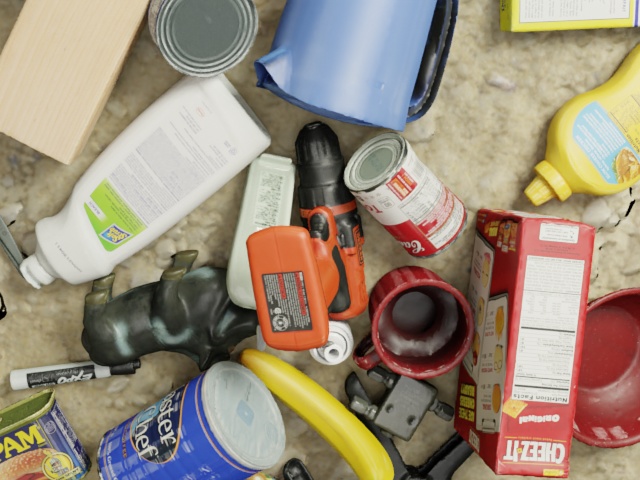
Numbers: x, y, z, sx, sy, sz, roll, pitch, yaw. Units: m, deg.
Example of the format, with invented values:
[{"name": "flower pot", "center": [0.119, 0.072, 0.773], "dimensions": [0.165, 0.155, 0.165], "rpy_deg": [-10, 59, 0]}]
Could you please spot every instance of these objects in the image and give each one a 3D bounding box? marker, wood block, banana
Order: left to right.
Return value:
[{"name": "marker", "center": [-0.230, 0.124, 1.007], "dimensions": [0.121, 0.020, 0.020], "rpy_deg": [-7, 103, -2]}, {"name": "wood block", "center": [-0.203, -0.179, 0.905], "dimensions": [0.090, 0.090, 0.206], "rpy_deg": [27, 99, -10]}, {"name": "banana", "center": [0.005, 0.168, 0.995], "dimensions": [0.198, 0.069, 0.037], "rpy_deg": [42, 95, 23]}]

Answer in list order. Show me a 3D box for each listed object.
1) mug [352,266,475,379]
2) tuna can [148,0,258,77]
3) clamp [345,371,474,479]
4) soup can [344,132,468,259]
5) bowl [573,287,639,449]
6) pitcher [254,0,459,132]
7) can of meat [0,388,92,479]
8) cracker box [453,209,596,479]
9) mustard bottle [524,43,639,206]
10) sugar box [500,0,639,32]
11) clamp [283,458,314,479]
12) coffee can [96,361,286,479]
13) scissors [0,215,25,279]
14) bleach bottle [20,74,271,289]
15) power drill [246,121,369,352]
[{"name": "mug", "center": [0.079, 0.079, 0.986], "dimensions": [0.117, 0.081, 0.093], "rpy_deg": [-39, 102, 5]}, {"name": "tuna can", "center": [-0.096, -0.178, 0.869], "dimensions": [0.086, 0.034, 0.086], "rpy_deg": [-12, 124, -19]}, {"name": "clamp", "center": [0.082, 0.229, 1.043], "dimensions": [0.164, 0.036, 0.210], "rpy_deg": [15, 97, -6]}, {"name": "soup can", "center": [0.077, -0.039, 0.949], "dimensions": [0.068, 0.068, 0.102], "rpy_deg": [-42, 124, 6]}, {"name": "bowl", "center": [0.278, 0.113, 1.012], "dimensions": [0.162, 0.055, 0.162], "rpy_deg": [-4, 108, -14]}, {"name": "pitcher", "center": [0.050, -0.218, 0.903], "dimensions": [0.145, 0.149, 0.243], "rpy_deg": [19, 98, 8]}, {"name": "can of meat", "center": [-0.277, 0.201, 1.003], "dimensions": [0.102, 0.057, 0.084], "rpy_deg": [-25, 106, 2]}, {"name": "cracker box", "center": [0.177, 0.083, 0.938], "dimensions": [0.072, 0.164, 0.214], "rpy_deg": [5, 93, -5]}, {"name": "mustard bottle", "center": [0.266, -0.097, 0.971], "dimensions": [0.191, 0.058, 0.096], "rpy_deg": [-39, 101, 5]}, {"name": "sugar box", "center": [0.250, -0.234, 0.947], "dimensions": [0.176, 0.048, 0.093], "rpy_deg": [-3, 103, -7]}, {"name": "clamp", "center": [0.031, 0.293, 1.029], "dimensions": [0.039, 0.120, 0.171], "rpy_deg": [-31, 112, -41]}, {"name": "coffee can", "center": [-0.117, 0.186, 0.964], "dimensions": [0.140, 0.102, 0.103], "rpy_deg": [-33, 104, 25]}, {"name": "scissors", "center": [-0.332, -0.048, 0.963], "dimensions": [0.096, 0.016, 0.202], "rpy_deg": [-12, 103, 0]}, {"name": "bleach bottle", "center": [-0.169, -0.048, 0.952], "dimensions": [0.251, 0.068, 0.102], "rpy_deg": [-37, 98, 7]}, {"name": "power drill", "center": [-0.006, 0.001, 0.912], "dimensions": [0.057, 0.187, 0.184], "rpy_deg": [-7, 104, 18]}]
